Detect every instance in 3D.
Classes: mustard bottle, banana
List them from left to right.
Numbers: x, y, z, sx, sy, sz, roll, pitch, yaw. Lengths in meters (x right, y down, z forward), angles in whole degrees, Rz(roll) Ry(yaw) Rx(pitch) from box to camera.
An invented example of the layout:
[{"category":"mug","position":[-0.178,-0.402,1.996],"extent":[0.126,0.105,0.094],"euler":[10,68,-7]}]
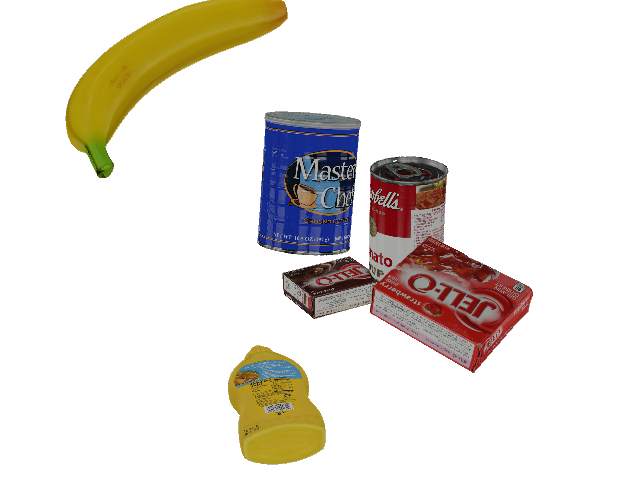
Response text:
[{"category":"banana","position":[-0.102,-0.111,0.690],"extent":[0.070,0.197,0.037],"euler":[34,-33,10]},{"category":"mustard bottle","position":[-0.059,0.183,1.261],"extent":[0.096,0.058,0.192],"euler":[-8,29,-10]}]

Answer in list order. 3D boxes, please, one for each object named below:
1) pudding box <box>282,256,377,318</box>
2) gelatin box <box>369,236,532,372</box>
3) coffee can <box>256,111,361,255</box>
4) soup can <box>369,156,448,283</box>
[{"category":"pudding box","position":[0.017,0.064,1.466],"extent":[0.113,0.039,0.090],"euler":[-15,26,-25]},{"category":"gelatin box","position":[0.091,0.042,0.744],"extent":[0.089,0.030,0.073],"euler":[29,46,25]},{"category":"coffee can","position":[-0.013,-0.063,1.147],"extent":[0.103,0.140,0.103],"euler":[4,12,-1]},{"category":"soup can","position":[0.077,-0.016,0.945],"extent":[0.068,0.102,0.068],"euler":[0,23,0]}]
